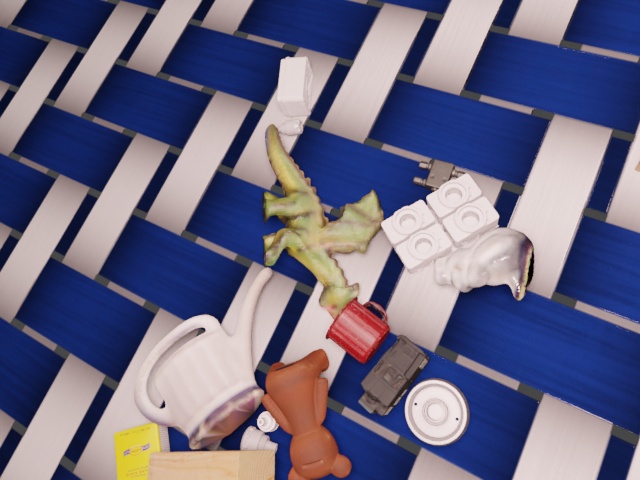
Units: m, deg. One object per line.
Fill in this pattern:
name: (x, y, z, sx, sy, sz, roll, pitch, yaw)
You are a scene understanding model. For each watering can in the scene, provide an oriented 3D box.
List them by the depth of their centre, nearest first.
watering can: (-0.181, 0.224, 0.946, 0.348, 0.102, 0.227, -39, 66, -4)

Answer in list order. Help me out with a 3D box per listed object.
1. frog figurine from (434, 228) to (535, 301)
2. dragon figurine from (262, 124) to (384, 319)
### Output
frog figurine: (0.281, 0.034, 0.889, 0.160, 0.120, 0.140, 12, 42, 27)
dragon figurine: (0.003, -0.051, 1.017, 0.243, 0.120, 0.416, 1, 72, -3)
